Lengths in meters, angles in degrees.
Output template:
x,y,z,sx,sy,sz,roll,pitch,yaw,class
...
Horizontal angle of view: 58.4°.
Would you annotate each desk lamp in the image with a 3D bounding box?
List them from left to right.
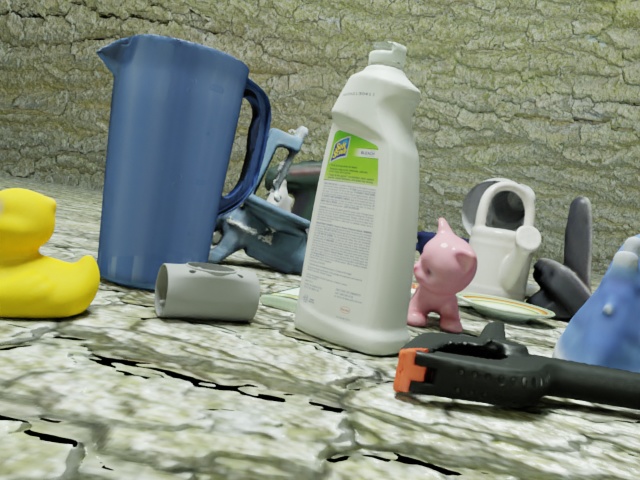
x,y,z,sx,sy,sz,roll,pitch,yaw,class
0.341,-0.005,1.066,0.117,0.213,0.204,12,4,33,desk lamp

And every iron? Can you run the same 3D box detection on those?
x,y,z,sx,sy,sz,roll,pitch,yaw,class
0.284,0.056,0.516,0.118,0.141,0.259,12,4,37,iron

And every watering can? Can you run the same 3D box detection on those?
x,y,z,sx,sy,sz,roll,pitch,yaw,class
0.287,0.007,0.891,0.101,0.194,0.172,8,4,-28,watering can

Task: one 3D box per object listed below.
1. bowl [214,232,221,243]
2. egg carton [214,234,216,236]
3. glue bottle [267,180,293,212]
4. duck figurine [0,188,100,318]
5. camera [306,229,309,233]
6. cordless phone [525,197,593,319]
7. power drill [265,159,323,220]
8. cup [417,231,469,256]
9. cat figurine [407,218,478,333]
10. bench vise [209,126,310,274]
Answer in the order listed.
x,y,z,sx,sy,sz,roll,pitch,yaw,class
-0.221,-0.029,1.060,0.167,0.075,0.167,10,3,0,bowl
-0.245,-0.021,0.902,0.107,0.069,0.151,12,4,37,egg carton
-0.082,-0.057,1.091,0.037,0.173,0.078,13,5,43,glue bottle
-0.211,0.007,0.410,0.105,0.086,0.077,8,4,-19,duck figurine
0.009,0.003,0.948,0.136,0.101,0.143,10,4,11,camera
0.384,0.028,0.880,0.094,0.185,0.148,10,4,5,cordless phone
-0.005,-0.068,1.178,0.229,0.208,0.075,9,4,-2,power drill
0.200,0.035,1.015,0.117,0.095,0.092,11,4,16,cup
0.133,0.036,0.623,0.067,0.118,0.128,10,4,8,cat figurine
-0.097,-0.068,0.837,0.208,0.220,0.121,8,4,-23,bench vise
